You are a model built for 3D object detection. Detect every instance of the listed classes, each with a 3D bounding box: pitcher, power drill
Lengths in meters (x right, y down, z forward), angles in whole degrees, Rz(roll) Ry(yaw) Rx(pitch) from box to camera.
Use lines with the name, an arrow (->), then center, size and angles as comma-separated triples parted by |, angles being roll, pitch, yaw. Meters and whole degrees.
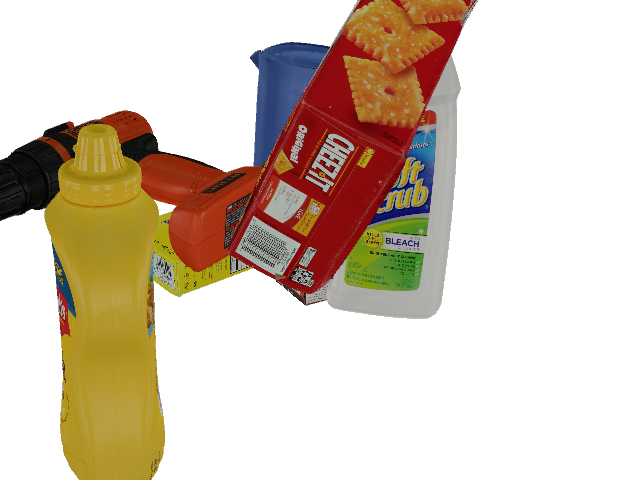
pitcher -> -0.015, -0.123, 1.365 | 0.144, 0.243, 0.149 | -2, 25, -22
power drill -> -0.145, -0.039, 0.804 | 0.188, 0.057, 0.184 | 22, 34, 26

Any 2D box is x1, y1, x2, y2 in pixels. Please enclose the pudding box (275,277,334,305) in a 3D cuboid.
pudding box -> 0.006, 0.045, 1.459 | 0.113, 0.039, 0.090 | -15, 27, -26

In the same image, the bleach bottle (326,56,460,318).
bleach bottle -> 0.061, -0.064, 0.887 | 0.103, 0.251, 0.068 | 6, 19, 13

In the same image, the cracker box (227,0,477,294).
cracker box -> 0.031, -0.091, 0.682 | 0.072, 0.213, 0.164 | 29, -37, -2

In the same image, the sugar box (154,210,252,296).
sugar box -> -0.098, -0.006, 1.076 | 0.175, 0.048, 0.093 | -24, 39, -35

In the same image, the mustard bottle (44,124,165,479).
mustard bottle -> -0.114, 0.031, 0.567 | 0.058, 0.192, 0.096 | -3, 27, -12
